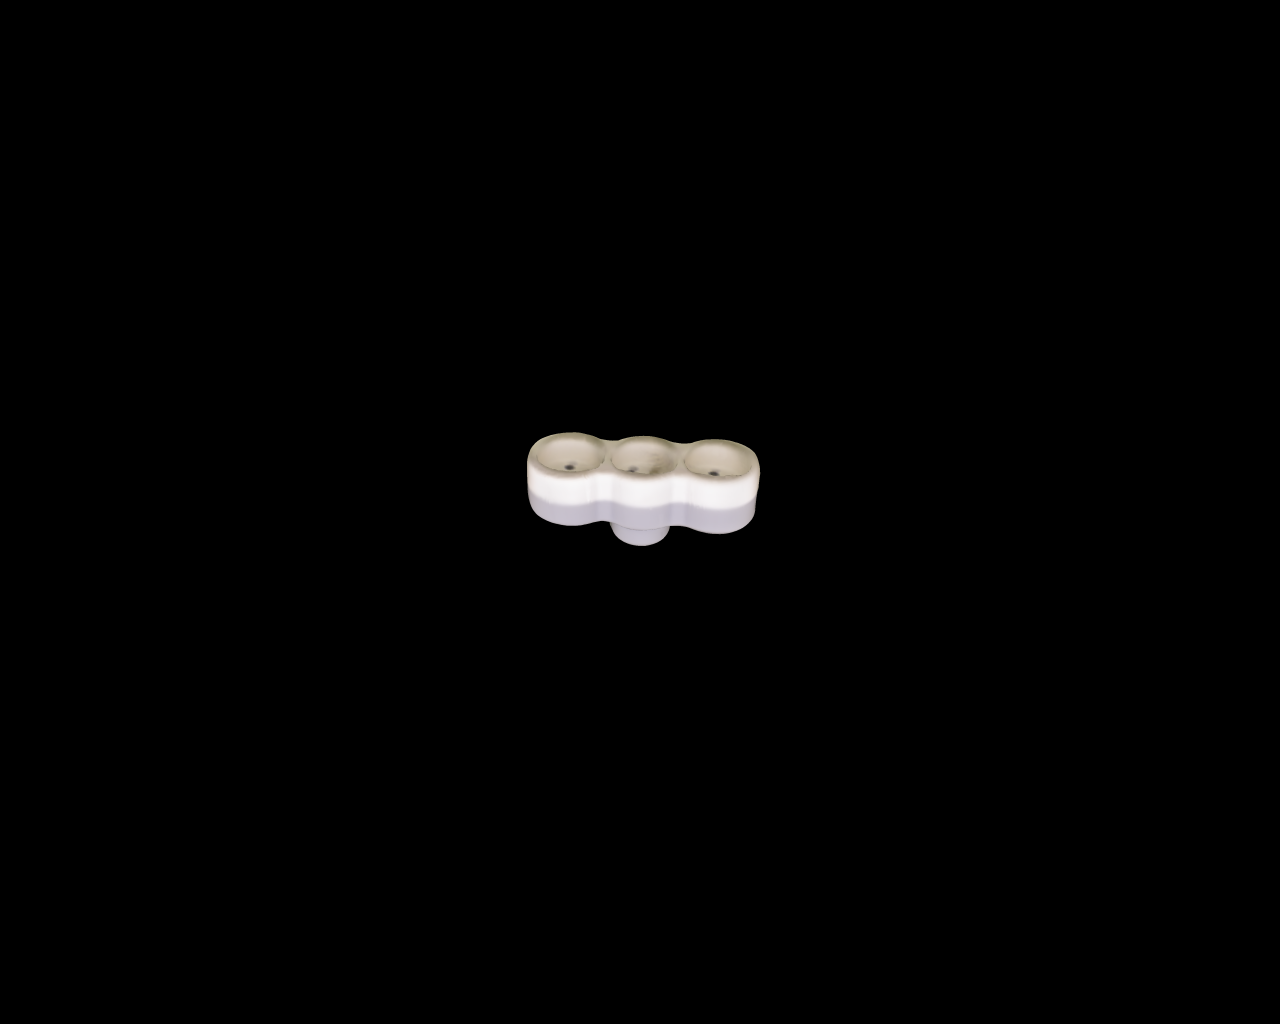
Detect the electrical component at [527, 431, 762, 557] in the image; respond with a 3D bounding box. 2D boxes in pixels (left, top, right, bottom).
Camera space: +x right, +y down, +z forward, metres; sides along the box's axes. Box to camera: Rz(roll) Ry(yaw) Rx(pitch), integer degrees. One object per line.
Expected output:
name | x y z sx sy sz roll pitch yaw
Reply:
electrical component | 0.001 -0.003 0.650 0.138 0.073 0.052 3 35 -2
